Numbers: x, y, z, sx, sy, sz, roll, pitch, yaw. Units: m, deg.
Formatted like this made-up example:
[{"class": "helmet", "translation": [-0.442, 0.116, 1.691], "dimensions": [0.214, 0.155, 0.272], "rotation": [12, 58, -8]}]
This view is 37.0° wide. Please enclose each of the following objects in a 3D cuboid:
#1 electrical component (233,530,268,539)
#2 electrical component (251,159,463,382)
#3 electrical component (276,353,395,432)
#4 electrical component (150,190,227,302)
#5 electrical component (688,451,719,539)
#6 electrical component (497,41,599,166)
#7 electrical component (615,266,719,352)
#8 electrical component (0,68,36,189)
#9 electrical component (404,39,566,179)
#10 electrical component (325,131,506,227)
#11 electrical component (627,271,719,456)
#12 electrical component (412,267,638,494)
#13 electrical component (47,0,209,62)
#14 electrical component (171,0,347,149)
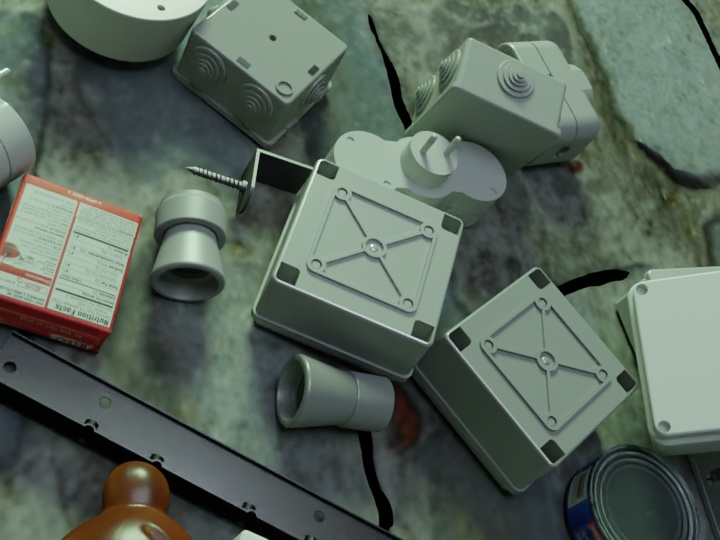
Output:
[{"class": "electrical component", "translation": [-0.038, 0.167, 0.554], "dimensions": [0.066, 0.076, 0.047], "rotation": [27, 51, -11]}, {"class": "electrical component", "translation": [0.000, 0.000, 0.689], "dimensions": [0.109, 0.056, 0.108], "rotation": [23, 52, -7]}, {"class": "electrical component", "translation": [-0.013, 0.077, 0.649], "dimensions": [0.065, 0.044, 0.044], "rotation": [13, 55, -27]}, {"class": "electrical component", "translation": [-0.104, -0.015, 0.655], "dimensions": [0.045, 0.045, 0.055], "rotation": [12, 55, -22]}, {"class": "electrical component", "translation": [0.307, 0.182, 0.741], "dimensions": [0.105, 0.060, 0.186], "rotation": [3, 59, -27]}, {"class": "electrical component", "translation": [0.146, -0.134, 0.860], "dimensions": [0.059, 0.053, 0.095], "rotation": [-10, 66, -33]}, {"class": "electrical component", "translation": [0.248, 0.048, 0.802], "dimensions": [0.100, 0.048, 0.099], "rotation": [-2, 62, -30]}, {"class": "electrical component", "translation": [-0.242, -0.109, 0.635], "dimensions": [0.138, 0.052, 0.074], "rotation": [44, 50, 3]}, {"class": "electrical component", "translation": [0.093, -0.117, 0.793], "dimensions": [0.100, 0.100, 0.048], "rotation": [22, 65, -14]}, {"class": "electrical component", "translation": [0.044, -0.071, 0.752], "dimensions": [0.138, 0.073, 0.052], "rotation": [2, 60, -27]}, {"class": "electrical component", "translation": [0.226, 0.062, 0.718], "dimensions": [0.078, 0.057, 0.113], "rotation": [-8, 67, 12]}, {"class": "electrical component", "translation": [0.108, 0.071, 0.707], "dimensions": [0.109, 0.056, 0.108], "rotation": [-32, 79, -39]}, {"class": "electrical component", "translation": [-0.159, -0.190, 0.726], "dimensions": [0.108, 0.060, 0.108], "rotation": [14, 55, -20]}, {"class": "electrical component", "translation": [-0.068, -0.148, 0.755], "dimensions": [0.100, 0.048, 0.099], "rotation": [38, 51, 1]}]
